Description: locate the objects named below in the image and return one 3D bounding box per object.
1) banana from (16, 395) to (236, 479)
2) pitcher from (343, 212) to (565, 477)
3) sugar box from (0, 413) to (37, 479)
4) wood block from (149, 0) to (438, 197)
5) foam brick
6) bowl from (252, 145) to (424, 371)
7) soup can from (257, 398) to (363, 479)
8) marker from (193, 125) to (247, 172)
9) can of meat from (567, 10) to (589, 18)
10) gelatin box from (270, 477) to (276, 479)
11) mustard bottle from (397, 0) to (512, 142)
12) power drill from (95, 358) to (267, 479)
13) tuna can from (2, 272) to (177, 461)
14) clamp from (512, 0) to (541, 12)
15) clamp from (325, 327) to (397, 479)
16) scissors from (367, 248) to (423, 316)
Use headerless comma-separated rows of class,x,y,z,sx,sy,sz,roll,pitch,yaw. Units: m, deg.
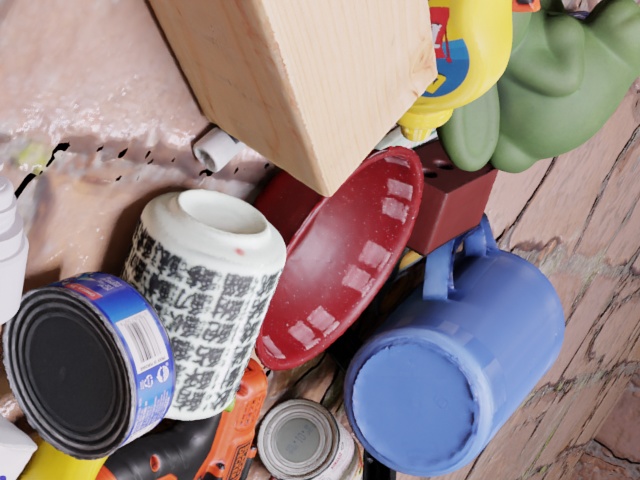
banana,-0.115,0.111,0.568,0.197,0.070,0.037,-44,154,-57
pitcher,0.104,0.080,0.827,0.145,0.149,0.242,-49,171,21
sugar box,-0.213,0.153,0.485,0.176,0.048,0.093,-55,156,0
wood block,-0.018,-0.120,0.454,0.090,0.090,0.206,-50,155,-14
foam brick,0.080,-0.032,0.752,0.078,0.053,0.051,-27,141,-48
bowl,-0.004,0.001,0.669,0.161,0.055,0.162,-42,152,-29
soup can,-0.006,0.173,0.863,0.068,0.069,0.102,-51,155,-11
marker,-0.021,-0.081,0.582,0.121,0.020,0.020,-45,153,-24
can of meat,0.194,-0.135,0.867,0.083,0.057,0.102,-23,140,-55
gelatin box,-0.010,0.211,0.947,0.089,0.030,0.073,-49,155,-15
mustard bottle,0.061,-0.128,0.582,0.058,0.096,0.192,-40,151,-30
power drill,-0.117,0.171,0.674,0.187,0.057,0.184,-22,135,-56
tuna can,-0.110,0.059,0.510,0.033,0.086,0.086,-24,140,-53
clamp,0.116,-0.216,0.595,0.120,0.039,0.171,-23,117,-48
clamp,0.051,0.143,0.884,0.036,0.164,0.209,-14,171,16
scissors,0.033,0.045,0.823,0.201,0.016,0.096,-36,152,-46
